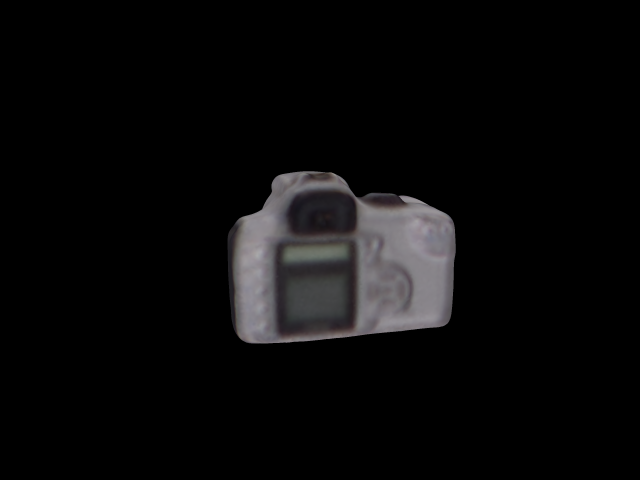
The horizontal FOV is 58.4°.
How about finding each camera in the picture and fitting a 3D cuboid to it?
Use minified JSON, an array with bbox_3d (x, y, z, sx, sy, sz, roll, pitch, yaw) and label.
[{"bbox_3d":[0.004,0.001,0.400,0.143,0.101,0.136,-3,10,-15],"label":"camera"}]
